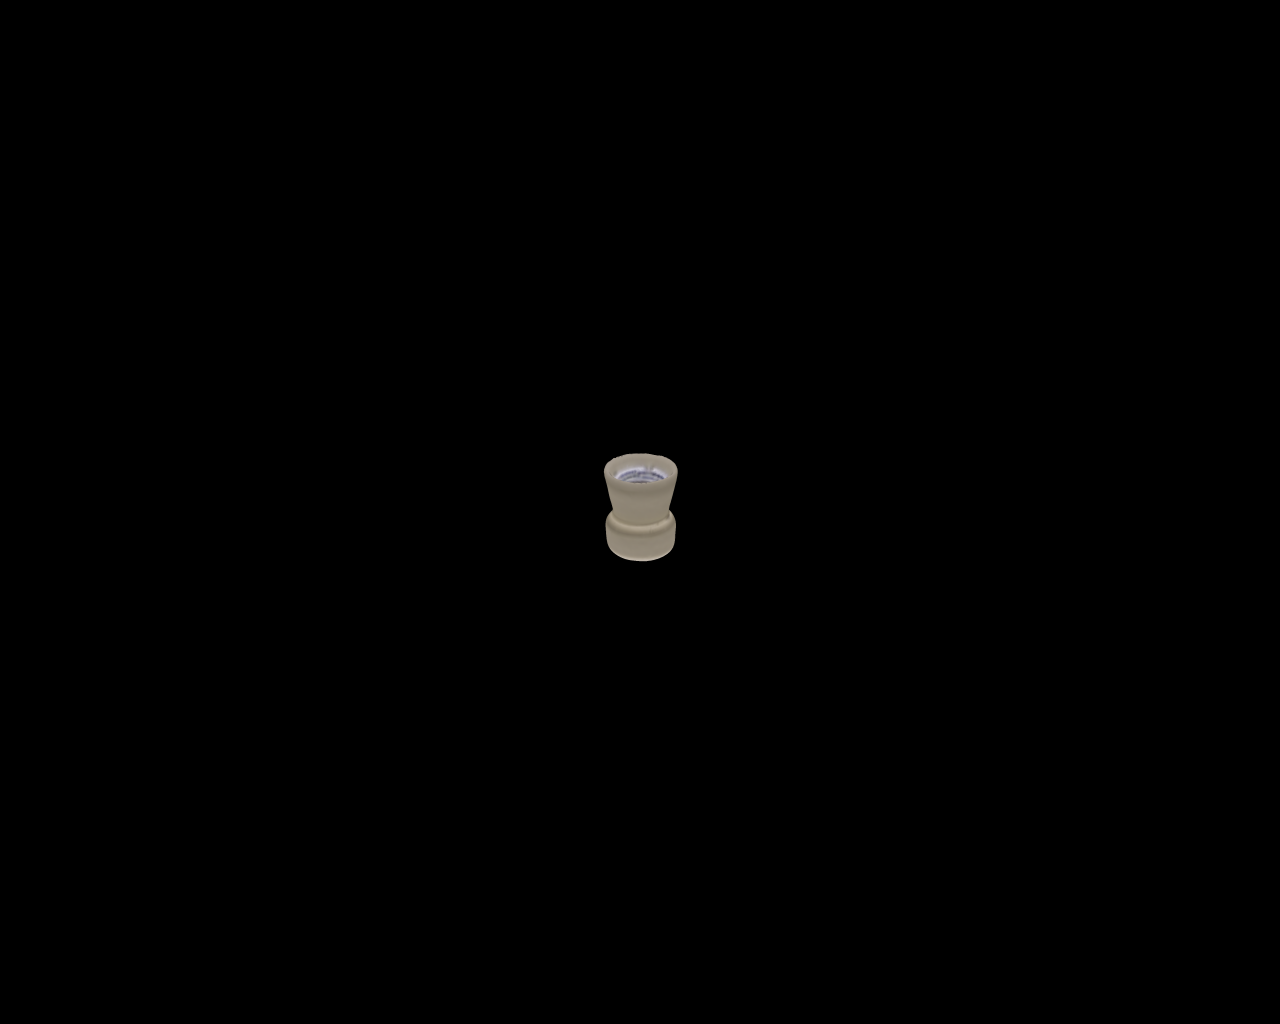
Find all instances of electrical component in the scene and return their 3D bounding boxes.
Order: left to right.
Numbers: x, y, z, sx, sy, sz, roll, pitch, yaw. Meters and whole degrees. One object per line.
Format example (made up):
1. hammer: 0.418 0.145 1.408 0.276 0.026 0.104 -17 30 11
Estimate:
1. electrical component: 0.001 -0.003 0.650 0.045 0.055 0.045 0 28 0
